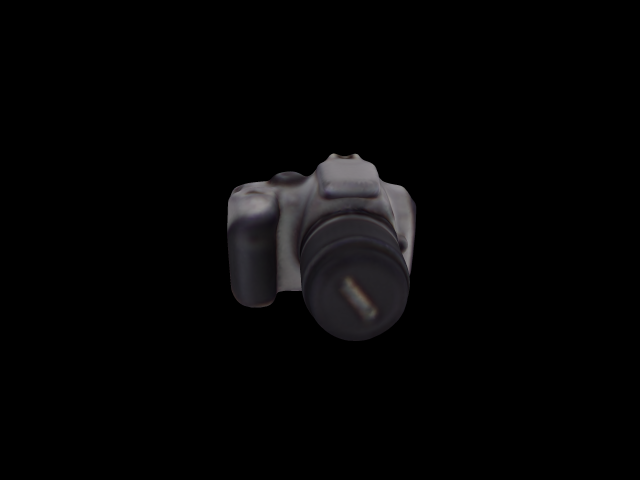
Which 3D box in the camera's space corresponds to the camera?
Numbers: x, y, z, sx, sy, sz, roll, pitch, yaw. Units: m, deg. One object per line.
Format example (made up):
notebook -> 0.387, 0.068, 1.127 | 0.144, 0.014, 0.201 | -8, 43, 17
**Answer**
camera -> 0.004, 0.001, 0.400 | 0.143, 0.101, 0.136 | -1, 23, -3
